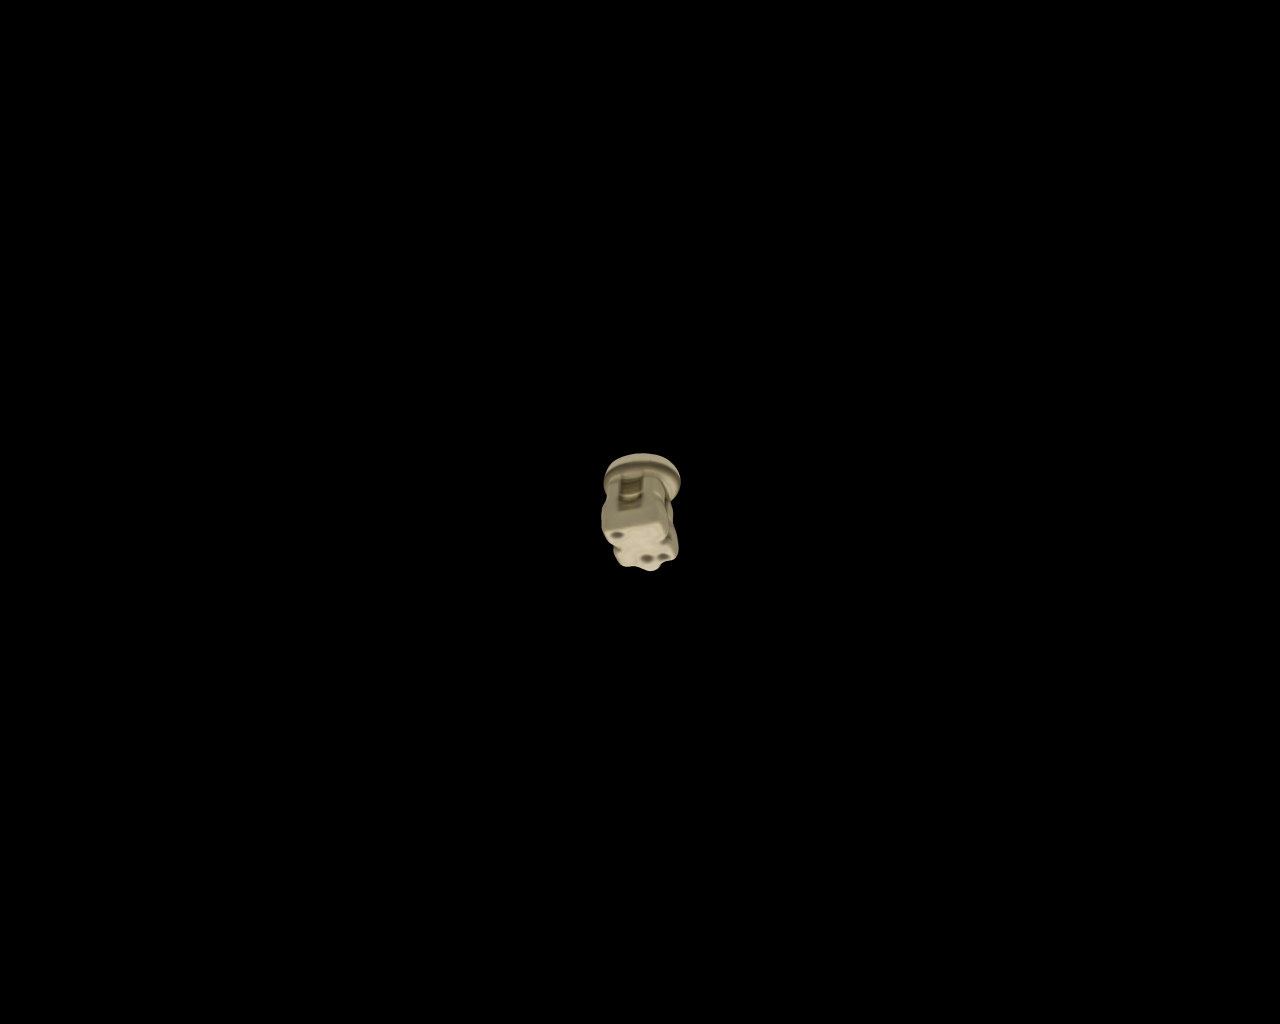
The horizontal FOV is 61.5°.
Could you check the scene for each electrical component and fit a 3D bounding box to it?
[{"bbox_3d":[0.001,-0.003,0.650,0.048,0.055,0.066,-8,-35,11],"label":"electrical component"}]
